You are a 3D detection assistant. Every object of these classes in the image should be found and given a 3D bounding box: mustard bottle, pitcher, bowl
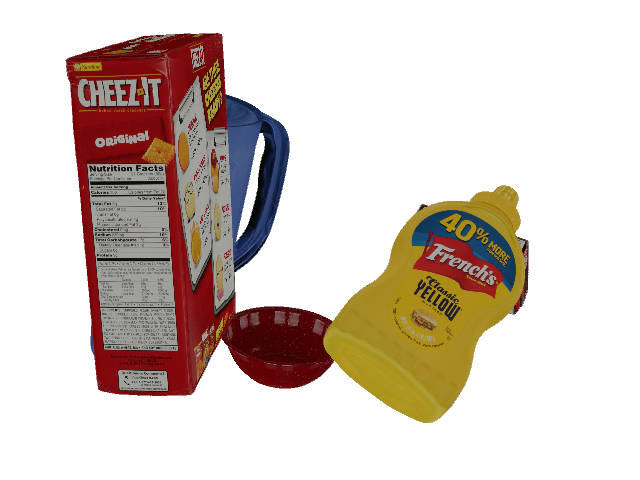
[{"bbox_3d":[0.090,0.029,0.751,0.096,0.191,0.058,36,-32,5],"label":"mustard bottle"},{"bbox_3d":[-0.122,-0.008,0.918,0.149,0.243,0.145,13,20,7],"label":"pitcher"},{"bbox_3d":[-0.048,0.143,1.363,0.162,0.055,0.162,5,22,-2],"label":"bowl"}]

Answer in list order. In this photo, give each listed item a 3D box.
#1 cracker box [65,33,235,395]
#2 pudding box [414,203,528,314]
[{"bbox_3d":[-0.107,-0.025,0.716,0.072,0.214,0.164,-1,15,6],"label":"cracker box"},{"bbox_3d":[0.144,0.019,1.031,0.114,0.039,0.090,19,-29,21],"label":"pudding box"}]
